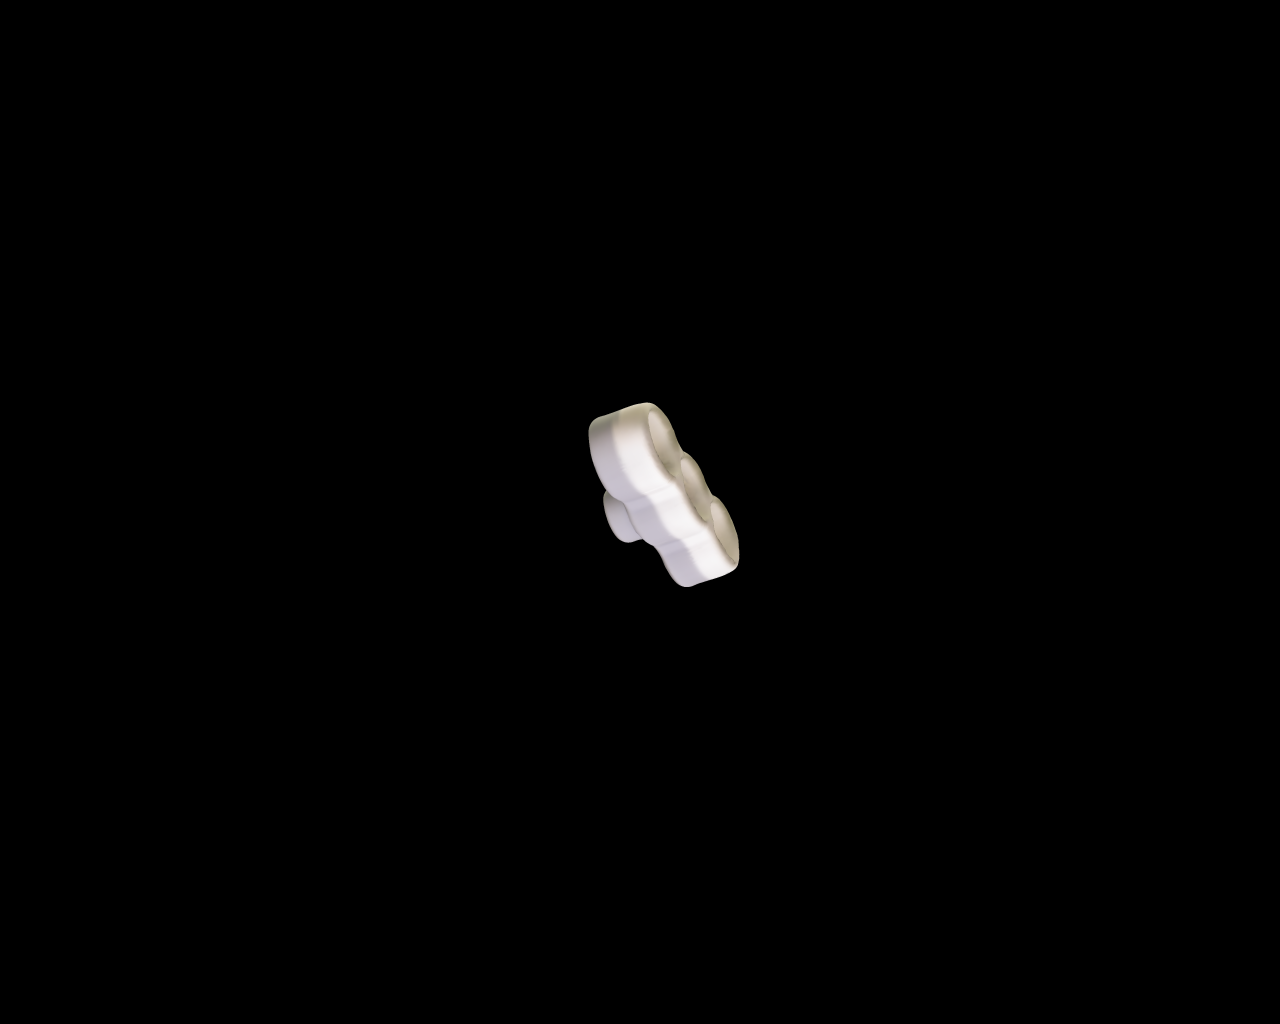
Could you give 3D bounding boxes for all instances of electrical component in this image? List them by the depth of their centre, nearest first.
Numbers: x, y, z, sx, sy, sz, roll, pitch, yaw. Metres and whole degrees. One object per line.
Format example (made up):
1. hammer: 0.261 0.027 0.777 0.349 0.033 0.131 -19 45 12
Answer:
1. electrical component: 0.001 -0.003 0.650 0.073 0.052 0.138 -19 -46 19
